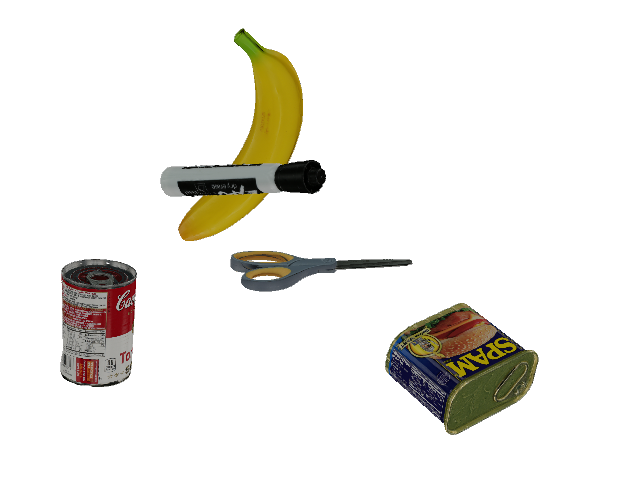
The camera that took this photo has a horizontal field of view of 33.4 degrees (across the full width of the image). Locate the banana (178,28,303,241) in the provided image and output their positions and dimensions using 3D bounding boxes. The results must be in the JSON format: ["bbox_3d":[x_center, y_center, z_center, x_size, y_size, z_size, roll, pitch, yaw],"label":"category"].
[{"bbox_3d":[-0.057,-0.073,0.839,0.069,0.198,0.037,18,33,-4],"label":"banana"}]

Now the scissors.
[{"bbox_3d":[-0.001,0.035,1.165,0.202,0.016,0.096,4,23,5],"label":"scissors"}]

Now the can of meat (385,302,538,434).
[{"bbox_3d":[0.118,0.105,0.906,0.101,0.057,0.084,-20,42,-31],"label":"can of meat"}]

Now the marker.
[{"bbox_3d":[-0.047,-0.036,0.629,0.121,0.020,0.020,1,1,39],"label":"marker"}]

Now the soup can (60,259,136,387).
[{"bbox_3d":[-0.207,0.077,0.990,0.068,0.102,0.068,5,18,-2],"label":"soup can"}]
